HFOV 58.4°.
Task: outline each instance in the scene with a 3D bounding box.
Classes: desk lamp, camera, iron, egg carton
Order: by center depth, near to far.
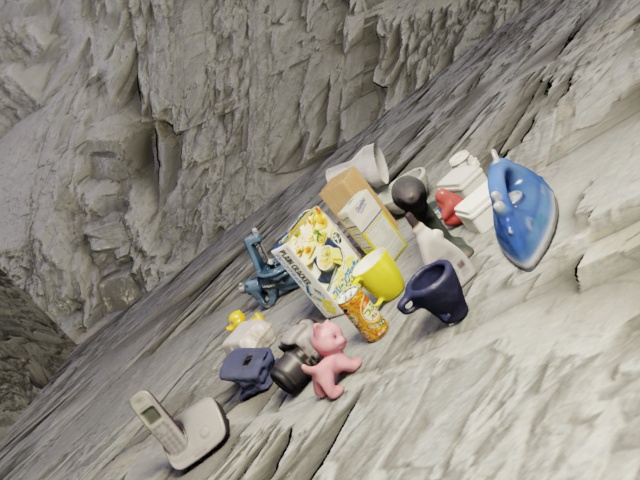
[{"bbox_3d":[0.342,-0.066,1.028,0.118,0.141,0.258,-30,17,30],"label":"iron"},{"bbox_3d":[-0.048,0.231,1.154,0.137,0.101,0.142,-45,16,-24],"label":"camera"},{"bbox_3d":[-0.182,0.258,1.460,0.150,0.069,0.107,-20,24,51],"label":"egg carton"},{"bbox_3d":[0.128,-0.148,1.647,0.203,0.214,0.118,-31,17,27],"label":"desk lamp"}]

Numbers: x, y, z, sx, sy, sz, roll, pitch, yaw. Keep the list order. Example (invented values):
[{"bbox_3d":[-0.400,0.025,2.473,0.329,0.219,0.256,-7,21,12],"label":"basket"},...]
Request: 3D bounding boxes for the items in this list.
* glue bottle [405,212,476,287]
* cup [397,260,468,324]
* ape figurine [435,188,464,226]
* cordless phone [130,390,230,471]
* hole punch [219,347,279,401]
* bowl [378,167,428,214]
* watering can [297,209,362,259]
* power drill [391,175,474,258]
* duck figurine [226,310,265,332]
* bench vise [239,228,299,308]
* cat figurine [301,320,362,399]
[{"bbox_3d":[0.208,0.017,1.038,0.078,0.173,0.037,-40,15,-5],"label":"glue bottle"},{"bbox_3d":[0.195,0.104,0.964,0.118,0.095,0.091,-40,15,-4],"label":"cup"},{"bbox_3d":[0.292,-0.078,1.283,0.078,0.092,0.076,-45,16,-24],"label":"ape figurine"},{"bbox_3d":[-0.285,0.361,1.166,0.147,0.185,0.094,-38,15,4],"label":"cordless phone"},{"bbox_3d":[-0.154,0.283,1.273,0.101,0.091,0.109,-31,17,27],"label":"hole punch"},{"bbox_3d":[0.238,-0.122,1.581,0.167,0.075,0.167,-36,15,11],"label":"bowl"},{"bbox_3d":[0.016,0.004,1.498,0.101,0.194,0.172,-38,15,1],"label":"watering can"},{"bbox_3d":[0.214,-0.044,1.139,0.075,0.208,0.229,-36,15,8],"label":"power drill"},{"bbox_3d":[-0.209,0.230,1.576,0.104,0.086,0.077,-40,15,-3],"label":"duck figurine"},{"bbox_3d":[-0.168,0.084,1.650,0.207,0.220,0.121,-37,15,5],"label":"bench vise"},{"bbox_3d":[0.011,0.207,1.050,0.067,0.118,0.128,-21,23,49],"label":"cat figurine"}]
